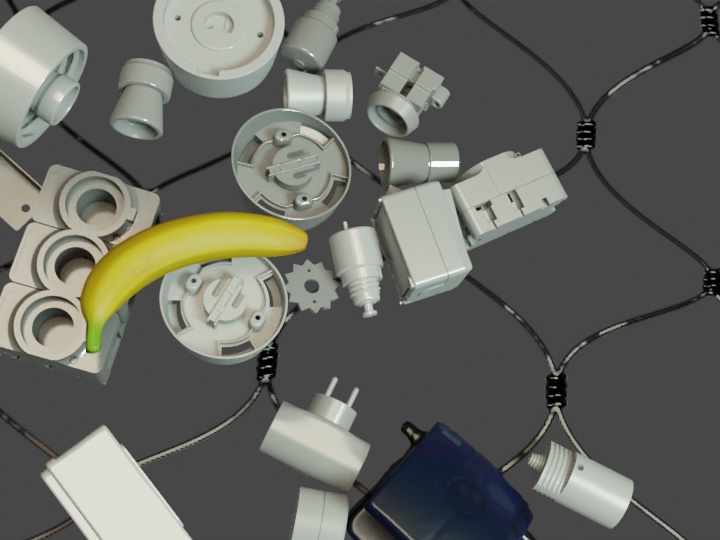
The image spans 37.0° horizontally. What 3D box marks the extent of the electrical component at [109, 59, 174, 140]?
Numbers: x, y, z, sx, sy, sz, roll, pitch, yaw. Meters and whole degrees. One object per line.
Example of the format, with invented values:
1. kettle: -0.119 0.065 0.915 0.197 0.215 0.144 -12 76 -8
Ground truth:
1. electrical component: -0.182 -0.142 0.899 0.045 0.045 0.055 10 73 -5

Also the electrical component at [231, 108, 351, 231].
1. electrical component: -0.057 -0.081 0.888 0.099 0.064 0.099 2 74 -7

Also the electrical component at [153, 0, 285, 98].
1. electrical component: -0.120 -0.198 0.915 0.108 0.060 0.108 2 74 -7

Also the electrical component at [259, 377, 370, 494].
1. electrical component: -0.028 0.123 0.846 0.077 0.043 0.079 27 73 0

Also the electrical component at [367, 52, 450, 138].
1. electrical component: 0.037 -0.148 0.930 0.066 0.048 0.055 31 65 2

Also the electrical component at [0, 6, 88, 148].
1. electrical component: -0.261 -0.148 0.861 0.060 0.108 0.108 33 73 -4

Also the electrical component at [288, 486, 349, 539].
1. electrical component: -0.057 0.232 0.807 0.074 0.052 0.138 11 73 -4

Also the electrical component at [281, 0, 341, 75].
1. electrical component: -0.038 -0.208 0.939 0.040 0.040 0.078 26 73 0

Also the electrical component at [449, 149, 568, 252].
1. electrical component: 0.120 -0.063 0.914 0.089 0.050 0.055 -23 79 -13

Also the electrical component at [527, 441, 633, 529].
1. electrical component: 0.172 0.169 0.860 0.081 0.043 0.043 27 73 0

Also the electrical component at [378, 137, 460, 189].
1. electrical component: 0.052 -0.092 0.919 0.065 0.044 0.044 -1 75 -13

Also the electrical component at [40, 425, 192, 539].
1. electrical component: -0.173 0.176 0.778 0.056 0.108 0.108 -37 82 -18

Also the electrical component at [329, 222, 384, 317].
1. electrical component: 0.000 0.000 0.886 0.040 0.040 0.078 -10 76 -10

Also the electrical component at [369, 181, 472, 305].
1. electrical component: 0.050 -0.029 0.889 0.061 0.061 0.096 -18 77 -12

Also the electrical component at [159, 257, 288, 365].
1. electrical component: -0.107 0.027 0.851 0.099 0.064 0.099 2 74 -7

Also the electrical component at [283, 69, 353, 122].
1. electrical component: -0.036 -0.149 0.920 0.055 0.045 0.045 -1 75 -9

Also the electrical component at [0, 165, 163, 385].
1. electrical component: -0.221 0.003 0.844 0.089 0.061 0.150 16 73 -3
